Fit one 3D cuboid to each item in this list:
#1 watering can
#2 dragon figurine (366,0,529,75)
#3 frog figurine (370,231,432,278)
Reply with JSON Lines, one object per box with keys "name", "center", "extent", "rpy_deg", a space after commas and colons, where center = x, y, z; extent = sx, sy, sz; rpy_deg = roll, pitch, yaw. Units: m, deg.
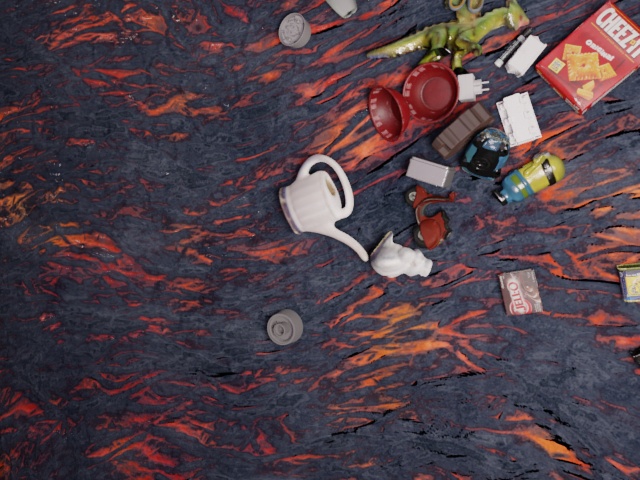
{"name": "watering can", "center": [0.005, -0.077, 1.525], "extent": [0.222, 0.104, 0.349], "rpy_deg": [-21, 83, 24]}
{"name": "dragon figurine", "center": [0.340, -0.581, 1.381], "extent": [0.411, 0.121, 0.245], "rpy_deg": [13, 80, 21]}
{"name": "frog figurine", "center": [0.223, 0.064, 1.436], "extent": [0.160, 0.125, 0.134], "rpy_deg": [40, 141, 7]}
